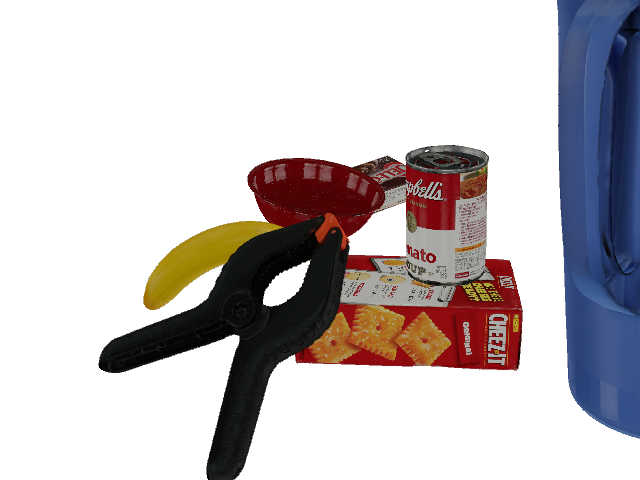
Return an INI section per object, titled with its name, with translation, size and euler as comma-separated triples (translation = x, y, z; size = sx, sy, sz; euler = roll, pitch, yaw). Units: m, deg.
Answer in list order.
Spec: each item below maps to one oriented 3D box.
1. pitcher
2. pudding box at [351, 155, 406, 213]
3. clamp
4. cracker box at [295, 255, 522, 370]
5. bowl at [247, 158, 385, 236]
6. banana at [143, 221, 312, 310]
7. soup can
[pitcher]
translation = 0.175, -0.022, 0.527
size = 0.149, 0.243, 0.145
euler = -4, 20, -2
[pudding box]
translation = 0.087, -0.084, 1.598
size = 0.113, 0.039, 0.090
euler = -22, 35, -30
[clamp]
translation = -0.040, 0.060, 0.641
size = 0.171, 0.120, 0.039
euler = -40, -23, -1
[cracker box]
translation = 0.088, 0.070, 1.076
size = 0.214, 0.072, 0.164
euler = 2, 16, 6
[bowl]
translation = -0.008, -0.040, 1.241
size = 0.162, 0.055, 0.162
euler = 7, 26, -4
[banana]
translation = -0.102, 0.020, 1.053
size = 0.198, 0.069, 0.037
euler = -15, 21, 20
[soup can]
translation = 0.104, -0.021, 0.886
size = 0.068, 0.102, 0.068
euler = -2, 22, 1
